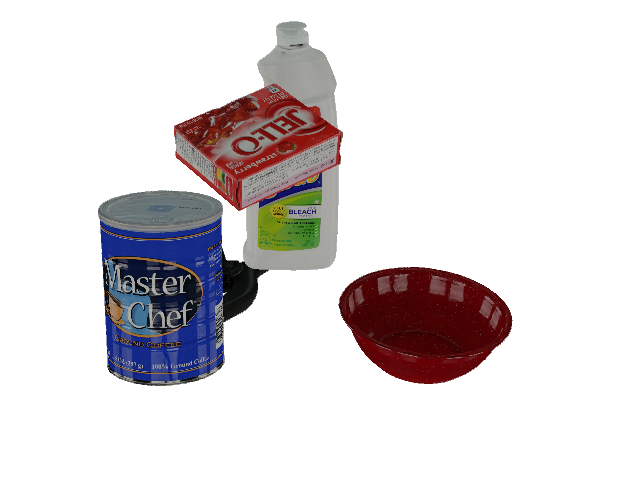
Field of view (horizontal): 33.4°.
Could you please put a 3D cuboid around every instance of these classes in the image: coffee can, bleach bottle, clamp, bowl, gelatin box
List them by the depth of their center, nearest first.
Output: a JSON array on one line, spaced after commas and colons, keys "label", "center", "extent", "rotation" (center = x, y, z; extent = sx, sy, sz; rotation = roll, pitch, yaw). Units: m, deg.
[{"label": "gelatin box", "center": [-0.041, -0.065, 0.711], "extent": [0.089, 0.030, 0.073], "rotation": [-28, 50, -29]}, {"label": "coffee can", "center": [-0.133, 0.038, 0.905], "extent": [0.103, 0.140, 0.103], "rotation": [0, 18, 0]}, {"label": "bowl", "center": [0.097, 0.087, 1.006], "extent": [0.162, 0.055, 0.162], "rotation": [3, 28, -2]}, {"label": "bleach bottle", "center": [-0.033, -0.094, 1.077], "extent": [0.102, 0.251, 0.068], "rotation": [1, 26, 4]}, {"label": "clamp", "center": [-0.095, 0.039, 1.252], "extent": [0.120, 0.039, 0.171], "rotation": [-2, 40, 11]}]
